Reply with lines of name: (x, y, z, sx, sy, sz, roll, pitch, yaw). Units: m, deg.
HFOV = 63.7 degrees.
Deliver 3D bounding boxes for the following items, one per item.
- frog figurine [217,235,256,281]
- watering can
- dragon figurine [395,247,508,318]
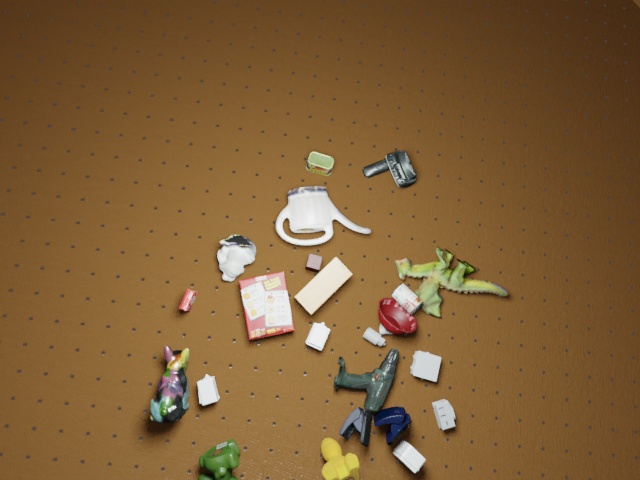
frog figurine: (-0.303, 0.067, 1.867, 0.137, 0.125, 0.156, 1, 115, -14)
watering can: (0.006, -0.096, 1.911, 0.348, 0.103, 0.226, -6, 78, -6)
dragon figurine: (0.467, 0.174, 1.916, 0.411, 0.122, 0.242, 35, 95, 4)
